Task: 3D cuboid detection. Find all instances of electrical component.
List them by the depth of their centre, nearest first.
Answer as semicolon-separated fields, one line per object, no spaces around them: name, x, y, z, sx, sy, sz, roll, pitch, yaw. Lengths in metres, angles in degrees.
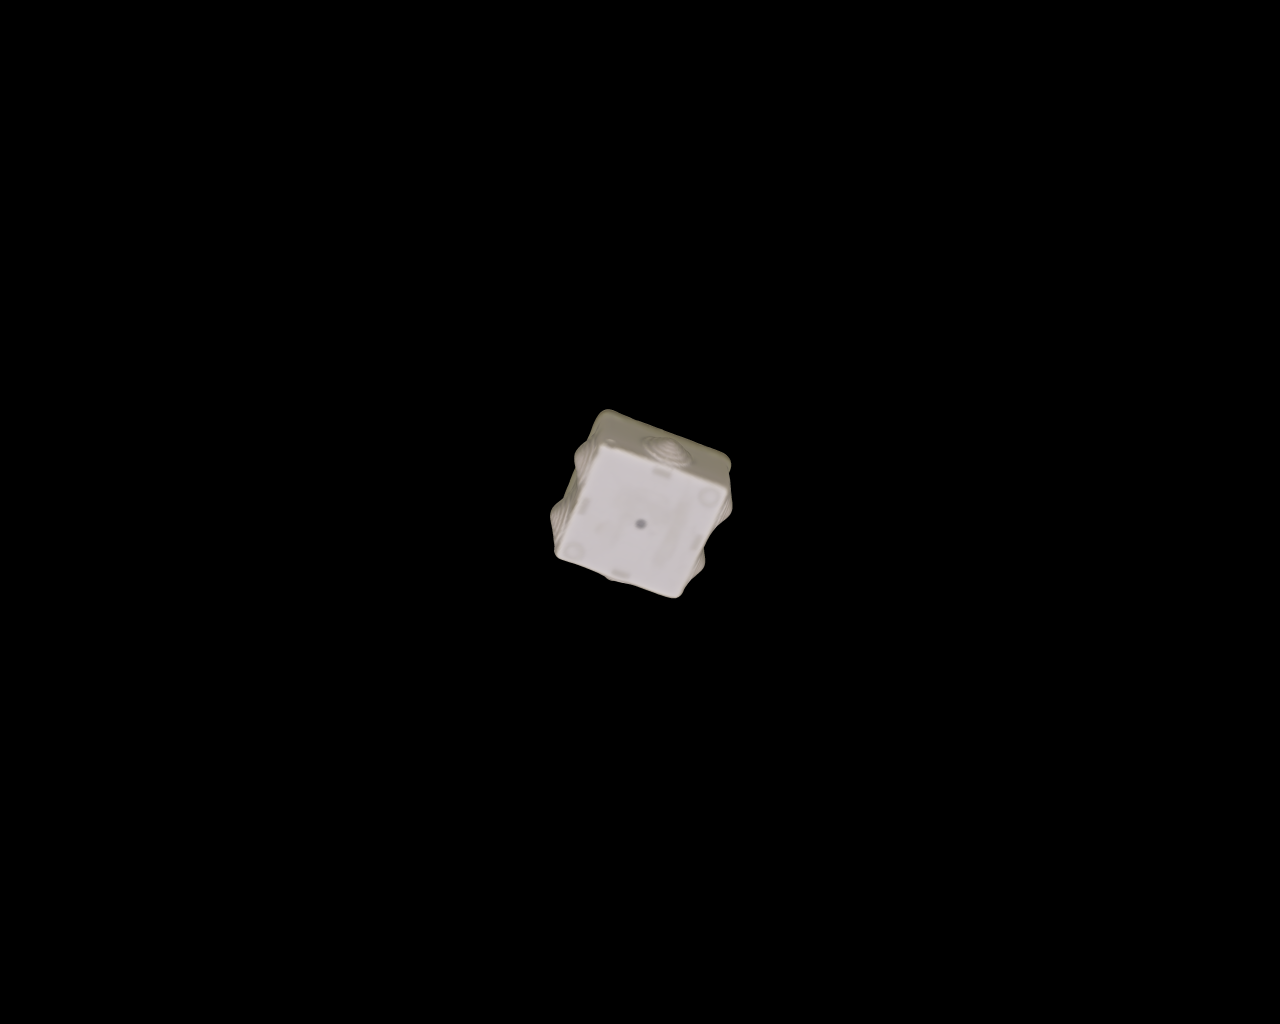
electrical component;0.001;-0.003;0.650;0.100;0.099;0.048;20;24;-9
